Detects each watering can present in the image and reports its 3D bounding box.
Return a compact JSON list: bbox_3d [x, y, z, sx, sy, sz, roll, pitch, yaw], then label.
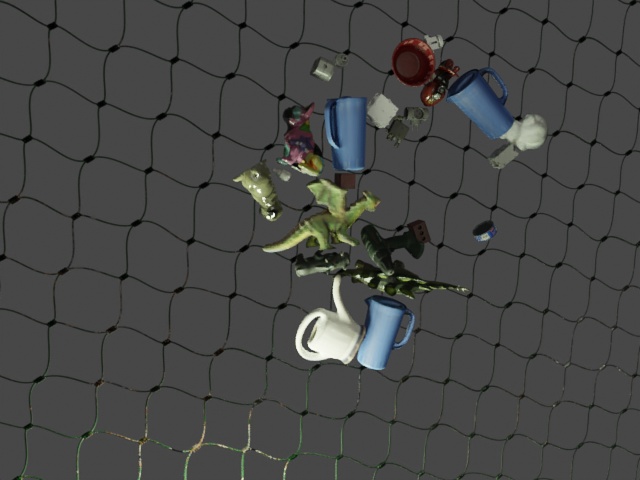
[{"bbox_3d":[0.059,0.293,1.771,0.223,0.106,0.342,25,111,-12],"label":"watering can"}]

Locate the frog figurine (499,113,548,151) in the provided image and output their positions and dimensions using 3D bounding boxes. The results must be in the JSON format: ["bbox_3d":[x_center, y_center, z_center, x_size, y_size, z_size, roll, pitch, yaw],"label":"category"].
[{"bbox_3d":[0.746,-0.398,1.881,0.159,0.125,0.135,6,116,-27],"label":"frog figurine"}]

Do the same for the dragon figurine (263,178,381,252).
[{"bbox_3d":[0.005,-0.086,1.714,0.411,0.123,0.240,-5,102,-6],"label":"dragon figurine"}]
